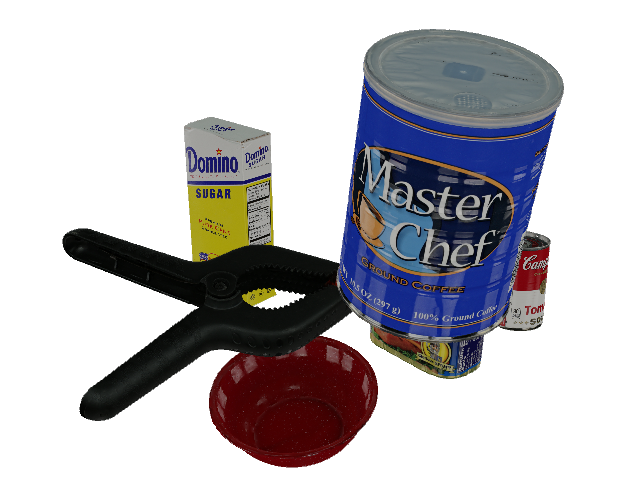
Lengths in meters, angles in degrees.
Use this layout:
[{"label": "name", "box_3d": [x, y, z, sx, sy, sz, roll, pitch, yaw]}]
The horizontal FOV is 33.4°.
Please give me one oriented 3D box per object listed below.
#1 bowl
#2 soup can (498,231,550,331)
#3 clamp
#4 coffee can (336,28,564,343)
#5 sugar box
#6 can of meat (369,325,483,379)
[{"label": "bowl", "box_3d": [-0.023, 0.164, 1.023, 0.162, 0.055, 0.162, -4, 37, 3]}, {"label": "soup can", "box_3d": [0.229, 0.047, 1.241, 0.068, 0.102, 0.068, 1, 17, -1]}, {"label": "clamp", "box_3d": [-0.077, 0.037, 0.741, 0.209, 0.036, 0.165, -11, 47, -18]}, {"label": "coffee can", "box_3d": [0.067, -0.030, 0.583, 0.102, 0.140, 0.103, 4, 34, -3]}, {"label": "sugar box", "box_3d": [-0.092, -0.029, 1.079, 0.048, 0.176, 0.093, -24, 31, -39]}, {"label": "can of meat", "box_3d": [0.087, 0.054, 0.862, 0.057, 0.084, 0.102, -22, 35, -39]}]
